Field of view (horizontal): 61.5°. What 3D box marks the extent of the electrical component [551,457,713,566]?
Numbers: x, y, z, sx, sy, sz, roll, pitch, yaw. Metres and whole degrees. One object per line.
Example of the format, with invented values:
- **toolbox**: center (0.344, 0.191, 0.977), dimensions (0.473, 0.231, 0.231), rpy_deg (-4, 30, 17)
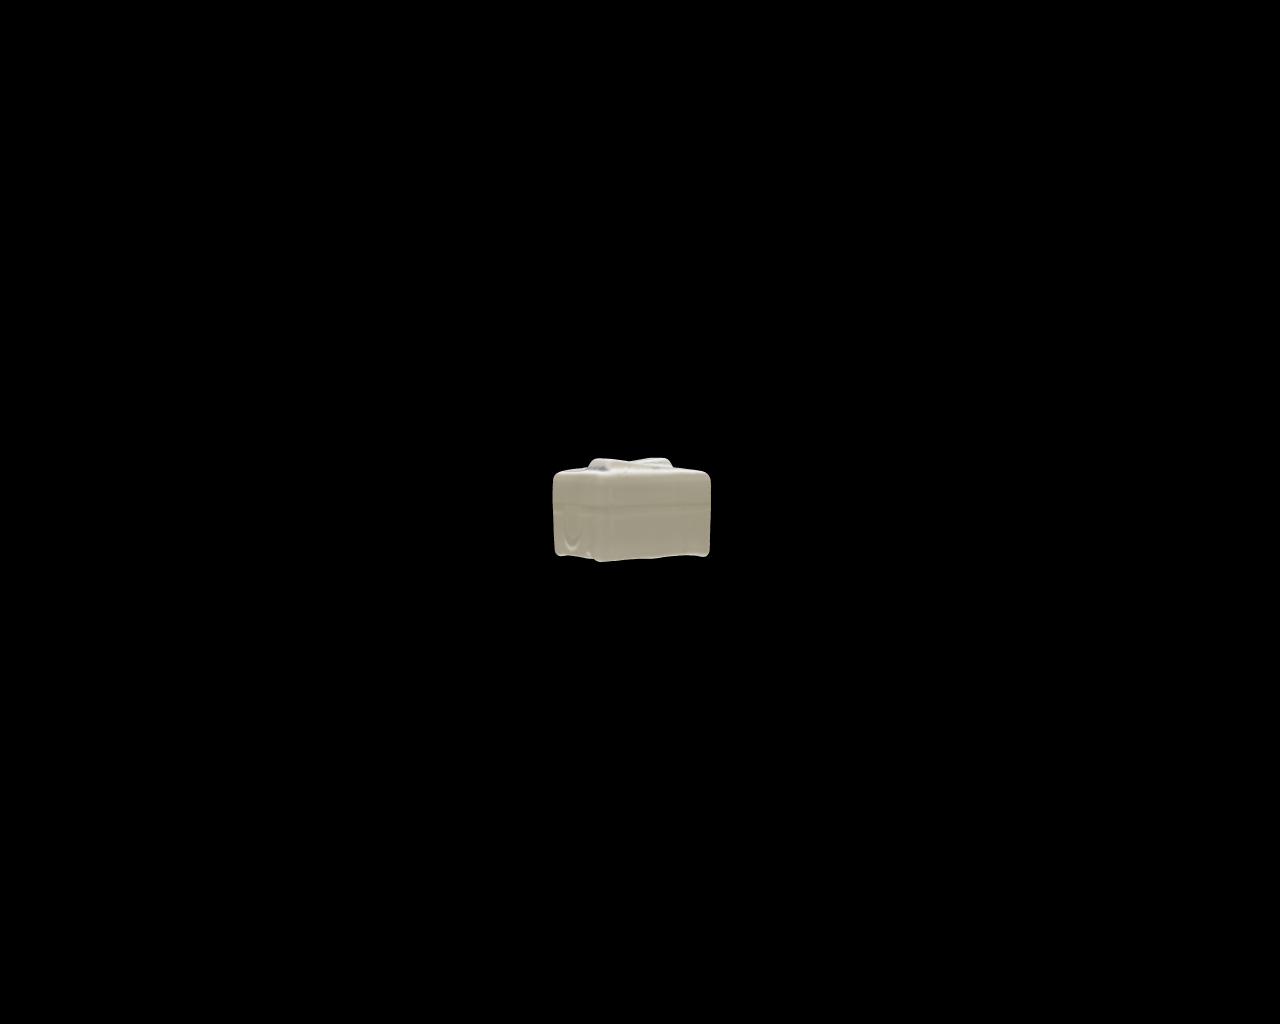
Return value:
- **electrical component**: center (0.001, -0.003, 0.650), dimensions (0.096, 0.061, 0.061), rpy_deg (-2, 4, -31)
